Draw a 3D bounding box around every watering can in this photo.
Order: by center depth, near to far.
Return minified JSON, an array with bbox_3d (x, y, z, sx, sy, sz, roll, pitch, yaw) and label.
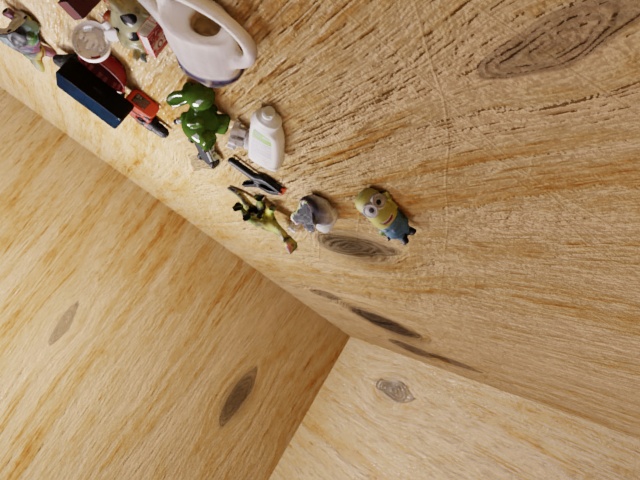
[{"bbox_3d":[-0.266,-0.416,0.995,0.349,0.105,0.221,30,165,7],"label":"watering can"}]

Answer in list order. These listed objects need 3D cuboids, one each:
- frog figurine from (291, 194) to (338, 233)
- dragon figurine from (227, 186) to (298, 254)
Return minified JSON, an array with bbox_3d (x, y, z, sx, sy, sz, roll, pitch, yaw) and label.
[{"bbox_3d":[0.005,-0.080,1.599,0.137,0.122,0.160,5,-174,44],"label":"frog figurine"},{"bbox_3d":[-0.207,-0.068,1.973,0.416,0.122,0.238,42,173,50],"label":"dragon figurine"}]
